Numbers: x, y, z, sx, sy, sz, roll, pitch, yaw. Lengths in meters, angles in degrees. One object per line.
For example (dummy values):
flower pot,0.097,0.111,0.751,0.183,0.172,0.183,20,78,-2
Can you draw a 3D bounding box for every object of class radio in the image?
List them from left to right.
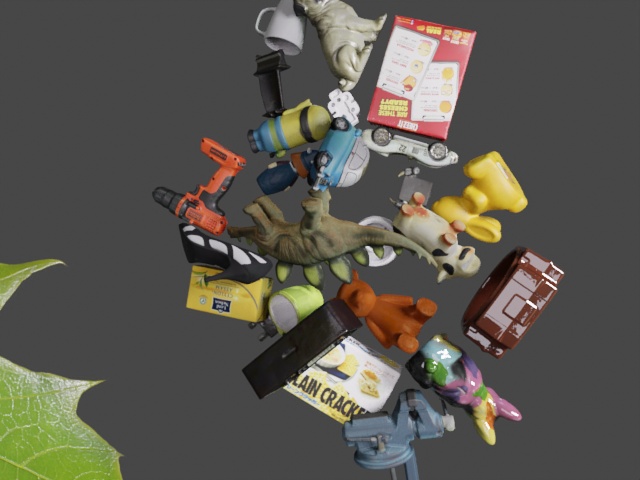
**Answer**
radio,-0.030,0.209,1.052,0.229,0.131,0.073,-39,75,14

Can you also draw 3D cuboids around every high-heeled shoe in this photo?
high-heeled shoe,-0.209,0.014,1.151,0.145,0.249,0.086,-17,132,-23

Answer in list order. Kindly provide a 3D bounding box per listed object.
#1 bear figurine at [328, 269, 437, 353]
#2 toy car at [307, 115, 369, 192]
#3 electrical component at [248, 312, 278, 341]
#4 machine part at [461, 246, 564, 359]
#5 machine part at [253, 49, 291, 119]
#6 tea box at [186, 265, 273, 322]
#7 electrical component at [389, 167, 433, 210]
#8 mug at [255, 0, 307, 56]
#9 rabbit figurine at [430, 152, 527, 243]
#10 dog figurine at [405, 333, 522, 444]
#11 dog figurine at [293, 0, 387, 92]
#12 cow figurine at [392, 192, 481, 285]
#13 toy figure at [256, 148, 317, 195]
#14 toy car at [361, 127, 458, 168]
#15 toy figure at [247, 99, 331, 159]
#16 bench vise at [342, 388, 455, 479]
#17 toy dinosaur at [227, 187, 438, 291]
bear figurine,0.120,0.138,1.099,0.196,0.132,0.120,32,76,3
toy car,0.044,-0.160,1.056,0.103,0.109,0.162,23,56,-2
electrical component,-0.111,0.180,1.193,0.094,0.021,0.063,-40,85,10
machine part,0.353,0.111,1.012,0.087,0.201,0.201,35,99,11
machine part,-0.101,-0.332,1.152,0.084,0.039,0.138,-2,96,27
tea box,-0.197,0.114,1.171,0.170,0.068,0.098,8,89,16
electrical component,0.190,-0.100,1.111,0.078,0.045,0.102,23,97,10
mug,-0.075,-0.457,1.131,0.110,0.080,0.107,17,85,9
rabbit figurine,0.310,-0.074,1.072,0.173,0.122,0.162,-31,96,24
dog figurine,0.283,0.292,1.052,0.108,0.191,0.219,-46,69,3
dog figurine,0.015,-0.410,1.077,0.191,0.121,0.172,23,79,-2
cow figurine,0.230,0.009,1.066,0.195,0.127,0.085,36,55,6
toy figure,-0.061,-0.151,1.149,0.154,0.064,0.058,-28,54,7
toy car,0.181,-0.185,1.094,0.202,0.073,0.056,17,98,9
toy figure,-0.063,-0.225,1.129,0.180,0.089,0.082,-16,133,7
bench vise,0.164,0.422,1.061,0.224,0.129,0.240,-9,92,-4
toy dinosaur,-0.002,-0.003,1.090,0.472,0.105,0.198,0,117,31
